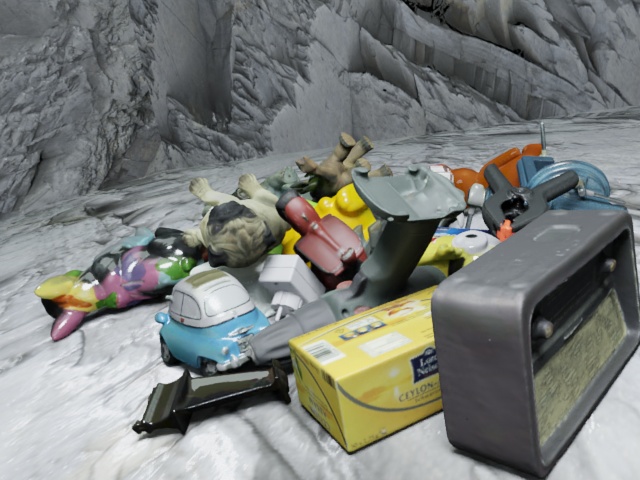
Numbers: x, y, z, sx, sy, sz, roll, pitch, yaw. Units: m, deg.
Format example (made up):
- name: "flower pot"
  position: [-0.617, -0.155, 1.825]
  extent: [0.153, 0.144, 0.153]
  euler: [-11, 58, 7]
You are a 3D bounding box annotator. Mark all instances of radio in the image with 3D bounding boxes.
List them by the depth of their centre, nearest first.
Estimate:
- name: "radio"
  position: [0.182, 0.061, 0.426]
  extent: [0.073, 0.131, 0.229]
  euler: [2, 19, 45]

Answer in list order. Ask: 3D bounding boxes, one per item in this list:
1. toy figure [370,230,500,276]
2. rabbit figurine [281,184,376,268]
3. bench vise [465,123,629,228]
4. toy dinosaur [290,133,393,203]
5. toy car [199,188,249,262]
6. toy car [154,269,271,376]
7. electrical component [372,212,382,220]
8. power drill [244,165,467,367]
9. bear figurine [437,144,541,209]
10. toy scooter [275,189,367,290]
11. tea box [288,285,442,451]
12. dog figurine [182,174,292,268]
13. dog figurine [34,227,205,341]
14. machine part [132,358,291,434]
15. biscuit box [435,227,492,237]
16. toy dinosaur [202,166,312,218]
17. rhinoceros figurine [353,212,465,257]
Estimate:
- name: "toy figure"
  position: [0.146, 0.034, 0.663]
  extent: [0.180, 0.089, 0.082]
  euler: [-7, 23, 47]
- name: "rabbit figurine"
  position: [-0.002, -0.003, 0.849]
  extent: [0.162, 0.121, 0.173]
  euler: [3, 38, 50]
- name: "bench vise"
  position: [0.329, -0.071, 0.809]
  extent: [0.224, 0.128, 0.241]
  euler: [1, 35, 13]
- name: "toy dinosaur"
  position: [0.042, -0.123, 1.119]
  extent: [0.198, 0.105, 0.471]
  euler: [-31, -11, 20]
- name: "toy car"
  position: [-0.169, -0.015, 0.950]
  extent: [0.053, 0.089, 0.202]
  euler: [31, 58, 22]
- name: "toy car"
  position: [-0.123, 0.087, 0.605]
  extent: [0.109, 0.102, 0.162]
  euler: [-21, 16, -33]
- name: "electrical component"
  position: [0.085, -0.064, 0.950]
  extent: [0.048, 0.075, 0.119]
  euler: [29, -3, -14]
- name: "power drill"
  position: [0.047, 0.033, 0.526]
  extent: [0.232, 0.207, 0.086]
  euler: [-8, 37, -27]
- name: "bear figurine"
  position: [0.317, -0.103, 1.001]
  extent: [0.196, 0.120, 0.132]
  euler: [-8, 10, 30]
- name: "toy scooter"
  position: [0.021, 0.019, 0.689]
  extent: [0.075, 0.183, 0.135]
  euler: [-45, 42, -8]
- name: "tea box"
  position: [0.070, 0.103, 0.471]
  extent: [0.170, 0.068, 0.098]
  euler: [-15, 16, -22]
- name: "dog figurine"
  position: [-0.083, -0.010, 0.706]
  extent: [0.172, 0.121, 0.191]
  euler: [-9, 20, -28]
- name: "dog figurine"
  position: [-0.307, 0.066, 0.813]
  extent: [0.192, 0.108, 0.219]
  euler: [3, 24, 34]
- name: "machine part"
  position: [-0.097, 0.143, 0.501]
  extent: [0.139, 0.039, 0.084]
  euler: [-11, 9, 2]
- name: "biscuit box"
  position: [0.221, 0.022, 0.689]
  extent: [0.063, 0.059, 0.203]
  euler: [-23, 19, -40]
- name: "toy dinosaur"
  position: [-0.168, -0.067, 1.212]
  extent: [0.405, 0.131, 0.192]
  euler: [-21, 5, -23]
- name: "rhinoceros figurine"
  position: [0.137, -0.015, 0.796]
  extent: [0.190, 0.112, 0.073]
  euler: [-32, 6, -24]
